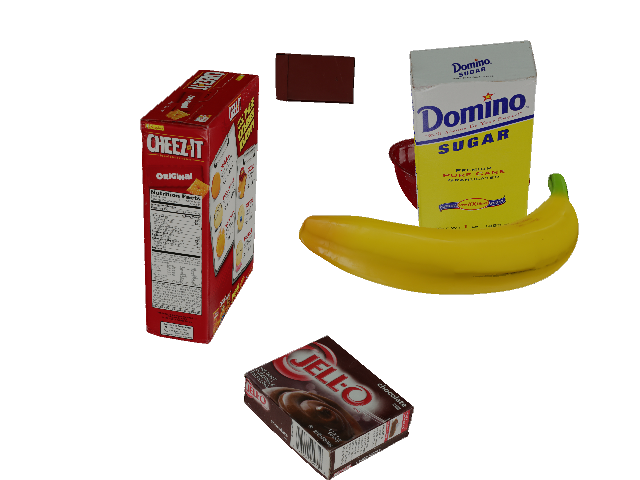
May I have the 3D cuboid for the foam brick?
[{"bbox_3d":[-0.006,-0.177,1.165,0.078,0.051,0.053,0,11,-16],"label":"foam brick"}]

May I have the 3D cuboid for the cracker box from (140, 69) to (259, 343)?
[{"bbox_3d":[-0.113,-0.036,1.009,0.072,0.214,0.164,7,25,10],"label":"cracker box"}]

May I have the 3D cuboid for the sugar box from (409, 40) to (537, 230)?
[{"bbox_3d":[0.120,-0.076,0.850,0.093,0.048,0.176,-4,-36,5],"label":"sugar box"}]

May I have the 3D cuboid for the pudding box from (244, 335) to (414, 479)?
[{"bbox_3d":[0.005,0.133,0.869,0.089,0.039,0.114,-22,45,-34],"label":"pudding box"}]

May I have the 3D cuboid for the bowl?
[{"bbox_3d":[0.152,-0.063,1.210,0.162,0.055,0.162,8,25,-4],"label":"bowl"}]

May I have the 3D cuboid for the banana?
[{"bbox_3d":[0.083,0.003,0.614,0.197,0.037,0.070,-9,41,-32],"label":"banana"}]
